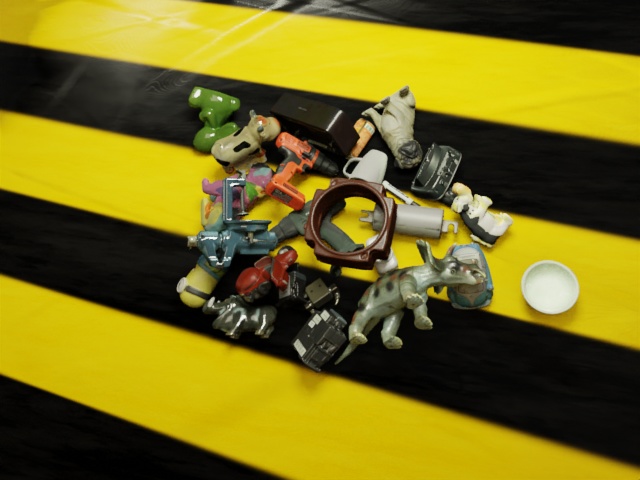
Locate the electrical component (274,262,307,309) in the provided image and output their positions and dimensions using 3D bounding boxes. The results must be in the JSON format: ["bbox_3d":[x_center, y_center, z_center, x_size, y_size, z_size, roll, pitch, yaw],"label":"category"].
[{"bbox_3d":[-0.072,0.107,1.340,0.075,0.047,0.119,-21,58,34],"label":"electrical component"}]

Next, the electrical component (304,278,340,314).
[{"bbox_3d":[0.000,0.143,1.334,0.102,0.045,0.078,-39,41,-6],"label":"electrical component"}]

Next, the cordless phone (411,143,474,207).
[{"bbox_3d":[0.336,-0.150,1.351,0.184,0.088,0.146,26,79,6],"label":"cordless phone"}]

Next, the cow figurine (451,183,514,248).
[{"bbox_3d":[0.372,-0.060,1.291,0.167,0.068,0.098,36,97,-2],"label":"cow figurine"}]

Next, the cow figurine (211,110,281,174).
[{"bbox_3d":[-0.193,-0.261,1.401,0.195,0.127,0.085,-27,73,4],"label":"cow figurine"}]

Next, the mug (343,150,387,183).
[{"bbox_3d":[0.122,-0.182,1.397,0.110,0.080,0.107,22,68,22],"label":"mug"}]

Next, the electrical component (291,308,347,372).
[{"bbox_3d":[0.002,0.227,1.261,0.058,0.115,0.134,39,91,-24],"label":"electrical component"}]

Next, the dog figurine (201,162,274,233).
[{"bbox_3d":[-0.199,-0.108,1.420,0.219,0.108,0.191,-5,71,7],"label":"dog figurine"}]

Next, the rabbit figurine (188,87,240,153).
[{"bbox_3d":[-0.293,-0.325,1.520,0.159,0.121,0.170,18,95,9],"label":"rabbit figurine"}]

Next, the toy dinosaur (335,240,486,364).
[{"bbox_3d":[0.169,0.134,1.234,0.405,0.131,0.192,-33,28,34],"label":"toy dinosaur"}]

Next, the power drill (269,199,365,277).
[{"bbox_3d":[-0.003,-0.004,1.367,0.232,0.086,0.207,-39,63,-2],"label":"power drill"}]

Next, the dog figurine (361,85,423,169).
[{"bbox_3d":[0.224,-0.292,1.414,0.172,0.121,0.190,-37,98,-26],"label":"dog figurine"}]

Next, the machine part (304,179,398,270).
[{"bbox_3d":[0.074,-0.039,1.273,0.202,0.087,0.201,9,74,15],"label":"machine part"}]

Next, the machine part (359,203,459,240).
[{"bbox_3d":[0.218,-0.050,1.332,0.243,0.079,0.079,7,74,14],"label":"machine part"}]

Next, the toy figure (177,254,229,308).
[{"bbox_3d":[-0.292,0.092,1.387,0.089,0.082,0.180,40,81,19],"label":"toy figure"}]

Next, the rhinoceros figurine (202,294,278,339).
[{"bbox_3d":[-0.203,0.189,1.341,0.190,0.073,0.112,5,75,12],"label":"rhinoceros figurine"}]

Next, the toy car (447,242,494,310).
[{"bbox_3d":[0.349,0.077,1.253,0.109,0.103,0.161,-4,74,9],"label":"toy car"}]

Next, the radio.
[{"bbox_3d":[-0.012,-0.298,1.398,0.230,0.131,0.073,30,81,39],"label":"radio"}]

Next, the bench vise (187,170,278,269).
[{"bbox_3d":[-0.215,-0.051,1.318,0.224,0.129,0.240,0,90,-7],"label":"bench vise"}]

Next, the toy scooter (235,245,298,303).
[{"bbox_3d":[-0.126,0.095,1.292,0.184,0.075,0.135,-35,29,10],"label":"toy scooter"}]
